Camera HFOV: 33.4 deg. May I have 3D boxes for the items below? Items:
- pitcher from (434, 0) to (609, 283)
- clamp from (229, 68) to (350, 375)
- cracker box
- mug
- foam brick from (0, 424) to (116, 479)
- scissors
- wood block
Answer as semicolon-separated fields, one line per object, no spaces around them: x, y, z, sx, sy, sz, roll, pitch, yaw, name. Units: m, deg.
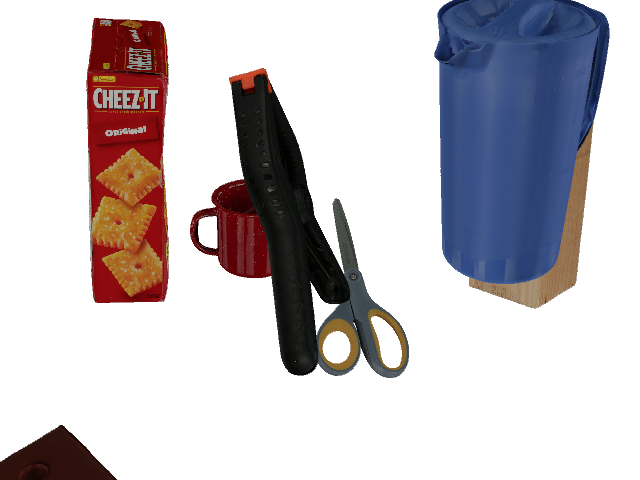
0.175;-0.091;0.944;0.149;0.243;0.145;4;31;8;pitcher
-0.022;-0.021;0.785;0.036;0.210;0.164;-13;6;13;clamp
-0.172;-0.075;0.963;0.072;0.214;0.164;0;27;-10;cracker box
-0.083;-0.011;1.161;0.117;0.081;0.093;-5;29;-13;mug
-0.115;0.135;0.489;0.052;0.051;0.078;-31;43;-30;foam brick
0.017;0.050;1.024;0.096;0.202;0.016;-19;-30;-17;scissors
0.225;-0.045;1.145;0.090;0.206;0.090;19;28;38;wood block
